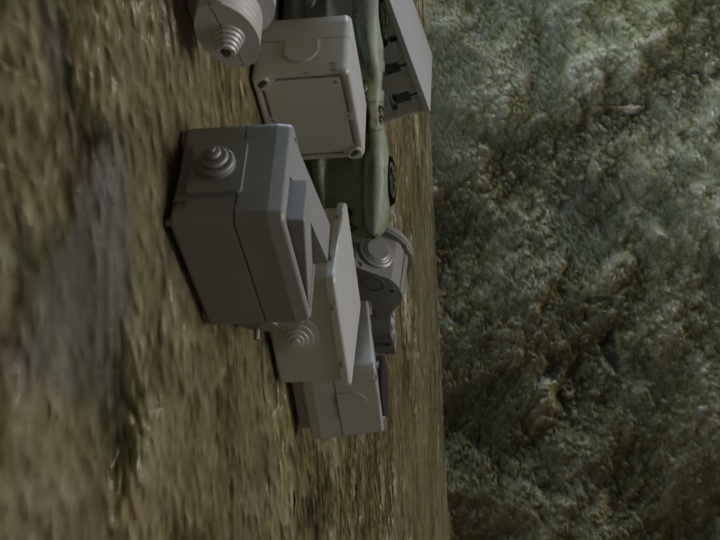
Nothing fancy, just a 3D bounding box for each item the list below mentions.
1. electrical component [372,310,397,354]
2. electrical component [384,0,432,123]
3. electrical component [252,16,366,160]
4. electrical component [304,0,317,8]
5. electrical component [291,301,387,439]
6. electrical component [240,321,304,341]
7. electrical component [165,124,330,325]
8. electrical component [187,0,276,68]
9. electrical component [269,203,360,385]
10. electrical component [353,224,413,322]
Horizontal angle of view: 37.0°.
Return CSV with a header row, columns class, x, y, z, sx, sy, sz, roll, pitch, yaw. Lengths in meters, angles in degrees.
class,x,y,z,sx,sy,sz,roll,pitch,yaw
electrical component,0.001,0.048,0.924,0.066,0.055,0.048,73,15,-62
electrical component,-0.001,-0.219,0.847,0.105,0.060,0.186,-83,154,-54
electrical component,-0.030,-0.116,0.711,0.096,0.062,0.061,78,12,-53
electrical component,-0.027,-0.228,0.692,0.099,0.048,0.099,-58,-170,27
electrical component,-0.017,0.068,0.776,0.096,0.061,0.061,-96,179,-57
electrical component,-0.050,-0.002,0.597,0.040,0.040,0.078,72,17,-65
electrical component,-0.051,-0.025,0.513,0.096,0.061,0.061,79,11,-51
electrical component,-0.063,-0.137,0.531,0.043,0.043,0.081,76,13,-57
electrical component,-0.031,0.016,0.705,0.099,0.048,0.099,-83,168,-54
electrical component,0.000,0.000,0.845,0.080,0.080,0.051,78,17,-51
